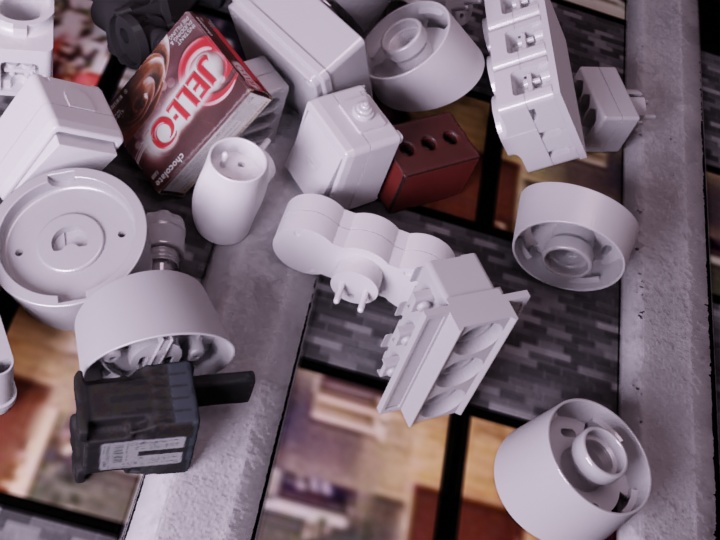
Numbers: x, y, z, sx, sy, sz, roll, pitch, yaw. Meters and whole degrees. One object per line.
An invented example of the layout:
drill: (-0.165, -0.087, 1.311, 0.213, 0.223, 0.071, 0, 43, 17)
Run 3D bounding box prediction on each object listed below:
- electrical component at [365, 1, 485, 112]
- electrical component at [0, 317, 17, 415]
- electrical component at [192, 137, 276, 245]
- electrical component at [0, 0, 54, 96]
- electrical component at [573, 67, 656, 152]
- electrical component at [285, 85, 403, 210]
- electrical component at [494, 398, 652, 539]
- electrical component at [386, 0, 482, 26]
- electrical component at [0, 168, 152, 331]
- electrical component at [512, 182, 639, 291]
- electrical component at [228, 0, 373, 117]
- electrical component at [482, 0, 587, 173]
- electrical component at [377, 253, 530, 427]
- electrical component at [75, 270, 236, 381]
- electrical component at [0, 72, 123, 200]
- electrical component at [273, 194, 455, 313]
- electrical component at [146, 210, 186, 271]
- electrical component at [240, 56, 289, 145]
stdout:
electrical component: (0.051, -0.186, 0.946, 0.099, 0.064, 0.099, -19, 48, 23)
electrical component: (-0.272, 0.042, 0.692, 0.078, 0.057, 0.113, -13, 60, -26)
electrical component: (-0.090, -0.070, 0.818, 0.043, 0.077, 0.079, 29, 52, 5)
electrical component: (-0.305, -0.233, 0.879, 0.105, 0.060, 0.186, 1, 55, -17)
electrical component: (0.239, -0.149, 0.999, 0.077, 0.047, 0.065, -3, 56, -20)
electrical component: (-0.015, -0.097, 0.849, 0.061, 0.096, 0.061, -21, 64, -29)
electrical component: (0.154, 0.143, 0.765, 0.099, 0.064, 0.099, 19, 47, -21)
electrical component: (0.078, -0.246, 1.005, 0.077, 0.044, 0.079, -33, 27, -34)
electrical component: (-0.196, -0.010, 0.746, 0.108, 0.060, 0.108, 0, 62, 0)
electrical component: (0.171, -0.030, 0.862, 0.099, 0.099, 0.064, 22, 58, -1)
electrical component: (-0.046, -0.178, 0.886, 0.056, 0.108, 0.109, -43, 74, -9)
electrical component: (0.151, -0.173, 0.957, 0.062, 0.089, 0.150, -15, 52, 19)
electrical component: (0.058, 0.048, 0.751, 0.079, 0.121, 0.063, -10, 56, -24)
electrical component: (-0.136, 0.048, 0.705, 0.099, 0.099, 0.064, -9, 52, -23)
electrical component: (-0.226, -0.085, 0.780, 0.062, 0.096, 0.061, 6, 48, -51)
electrical component: (0.000, 0.000, 0.812, 0.138, 0.052, 0.073, 20, 52, -3)
electrical component: (-0.145, -0.012, 0.786, 0.035, 0.035, 0.061, 4, 56, -15)
electrical component: (-0.103, -0.146, 0.877, 0.047, 0.065, 0.076, -24, 66, -31)
